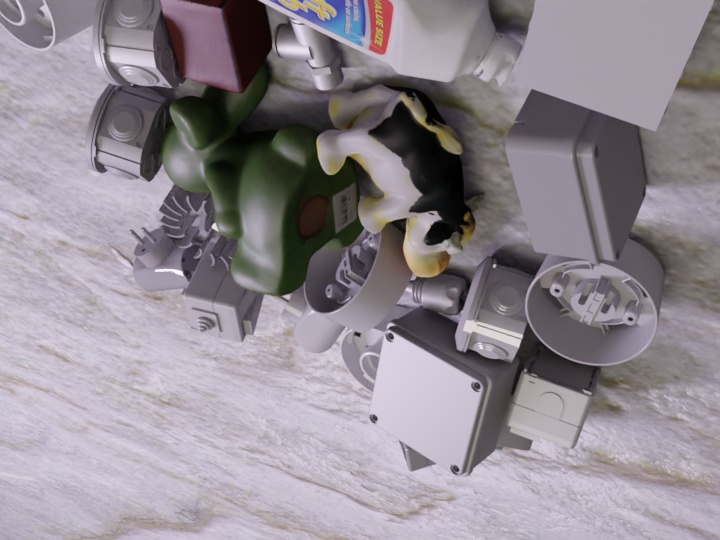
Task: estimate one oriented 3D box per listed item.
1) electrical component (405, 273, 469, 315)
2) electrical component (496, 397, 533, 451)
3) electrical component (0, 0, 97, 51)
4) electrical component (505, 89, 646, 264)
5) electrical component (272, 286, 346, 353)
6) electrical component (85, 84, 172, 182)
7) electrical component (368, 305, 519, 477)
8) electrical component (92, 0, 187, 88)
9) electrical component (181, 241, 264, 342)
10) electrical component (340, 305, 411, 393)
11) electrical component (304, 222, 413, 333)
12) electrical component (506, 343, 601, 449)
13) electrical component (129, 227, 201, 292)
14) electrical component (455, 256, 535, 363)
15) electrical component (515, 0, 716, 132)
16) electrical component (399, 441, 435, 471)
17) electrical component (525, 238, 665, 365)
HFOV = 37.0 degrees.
[{"bbox_3d":[0.061,0.018,0.929,0.061,0.035,0.035,11,145,27],"label":"electrical component"},{"bbox_3d":[0.120,0.132,1.007,0.099,0.064,0.099,13,176,1],"label":"electrical component"},{"bbox_3d":[-0.244,-0.217,0.813,0.099,0.064,0.099,30,148,22],"label":"electrical component"},{"bbox_3d":[0.145,-0.067,0.708,0.057,0.078,0.113,10,144,31],"label":"electrical component"},{"bbox_3d":[-0.049,0.036,1.024,0.079,0.044,0.077,29,148,-3],"label":"electrical component"},{"bbox_3d":[-0.189,-0.113,0.884,0.051,0.080,0.080,19,147,4],"label":"electrical component"},{"bbox_3d":[0.070,0.104,0.929,0.109,0.056,0.108,29,126,29],"label":"electrical component"},{"bbox_3d":[-0.154,-0.171,0.777,0.051,0.080,0.080,10,144,15],"label":"electrical component"},{"bbox_3d":[-0.123,0.022,1.008,0.061,0.096,0.061,13,145,11],"label":"electrical component"},{"bbox_3d":[0.033,0.076,1.026,0.099,0.064,0.099,21,135,22],"label":"electrical component"},{"bbox_3d":[0.000,0.000,0.893,0.064,0.099,0.099,32,148,-19],"label":"electrical component"},{"bbox_3d":[0.167,0.109,0.928,0.062,0.096,0.061,19,107,12],"label":"electrical component"},{"bbox_3d":[-0.195,-0.014,1.059,0.077,0.044,0.079,-6,135,42],"label":"electrical component"},{"bbox_3d":[0.111,0.033,0.873,0.051,0.080,0.080,18,147,7],"label":"electrical component"},{"bbox_3d":[0.149,-0.160,0.588,0.089,0.061,0.150,21,147,9],"label":"electrical component"},{"bbox_3d":[0.072,0.146,1.073,0.076,0.083,0.047,-16,142,-4],"label":"electrical component"},{"bbox_3d":[0.180,0.019,0.816,0.099,0.064,0.099,19,147,13],"label":"electrical component"}]
